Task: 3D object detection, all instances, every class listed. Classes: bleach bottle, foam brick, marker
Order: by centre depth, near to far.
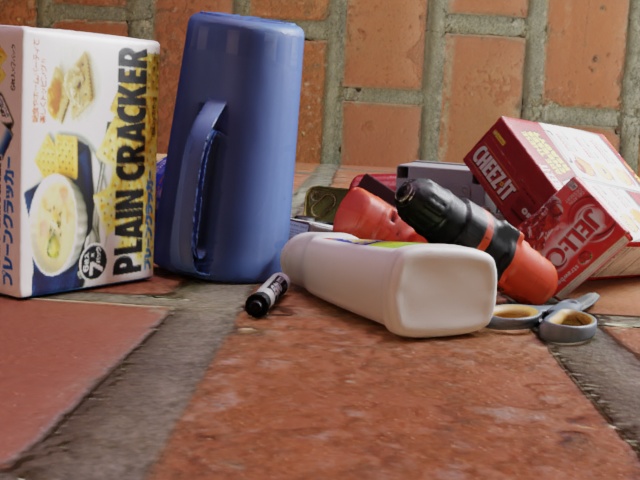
[{"bbox_3d":[-0.042,0.044,0.870,0.020,0.020,0.121,4,7,7],"label":"marker"},{"bbox_3d":[0.031,0.026,0.881,0.102,0.068,0.251,1,5,-30],"label":"bleach bottle"},{"bbox_3d":[0.077,-0.035,1.272,0.078,0.053,0.051,35,2,37],"label":"foam brick"}]

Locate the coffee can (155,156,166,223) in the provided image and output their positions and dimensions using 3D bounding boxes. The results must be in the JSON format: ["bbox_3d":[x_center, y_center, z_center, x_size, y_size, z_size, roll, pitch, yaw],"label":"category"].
[{"bbox_3d":[-0.120,-0.039,1.172,0.102,0.103,0.141,-3,9,-40],"label":"coffee can"}]

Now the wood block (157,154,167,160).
[{"bbox_3d":[-0.168,-0.067,1.430,0.206,0.091,0.090,2,7,-8],"label":"wood block"}]

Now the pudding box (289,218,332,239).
[{"bbox_3d":[-0.007,0.001,1.098,0.089,0.039,0.114,12,-1,-32],"label":"pudding box"}]

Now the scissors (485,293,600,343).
[{"bbox_3d":[0.185,0.057,0.877,0.096,0.016,0.201,5,7,12],"label":"scissors"}]

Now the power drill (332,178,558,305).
[{"bbox_3d":[0.093,-0.004,0.942,0.184,0.057,0.188,34,-11,-32],"label":"power drill"}]

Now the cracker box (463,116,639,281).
[{"bbox_3d":[0.265,-0.038,1.094,0.213,0.072,0.164,0,50,-48],"label":"cracker box"}]

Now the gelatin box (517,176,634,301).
[{"bbox_3d":[0.223,-0.001,0.960,0.073,0.089,0.030,54,14,27],"label":"gelatin box"}]

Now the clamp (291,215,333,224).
[{"bbox_3d":[-0.014,-0.010,1.254,0.171,0.039,0.120,10,0,-1],"label":"clamp"}]

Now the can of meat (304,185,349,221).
[{"bbox_3d":[0.040,-0.044,1.473,0.102,0.057,0.083,7,6,22],"label":"can of meat"}]

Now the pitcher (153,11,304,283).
[{"bbox_3d":[-0.084,-0.085,0.993,0.144,0.243,0.149,1,14,-29],"label":"pitcher"}]

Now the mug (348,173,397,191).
[{"bbox_3d":[0.089,-0.038,1.367,0.082,0.093,0.117,1,-25,24],"label":"mug"}]
